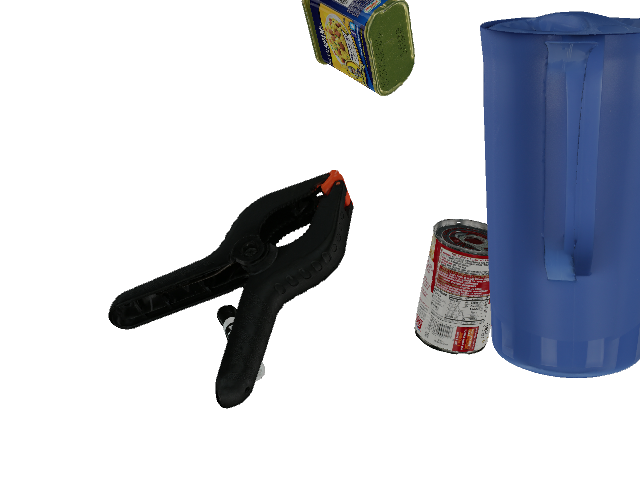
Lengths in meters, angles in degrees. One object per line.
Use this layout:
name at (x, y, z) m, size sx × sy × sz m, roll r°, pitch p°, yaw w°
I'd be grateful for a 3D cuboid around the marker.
marker at (-0.069, 0.084, 0.905) m, size 0.020 × 0.020 × 0.121 m, roll 0°, pitch 19°, yaw -16°

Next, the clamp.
clamp at (-0.036, 0.026, 0.658) m, size 0.120 × 0.171 × 0.039 m, roll 42°, pitch -15°, yaw 35°

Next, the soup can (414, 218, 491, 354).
soup can at (0.124, 0.041, 0.938) m, size 0.068 × 0.102 × 0.068 m, roll 7°, pitch 24°, yaw -3°

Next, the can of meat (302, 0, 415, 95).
can of meat at (0.037, -0.191, 0.975) m, size 0.084 × 0.057 × 0.102 m, roll 37°, pitch -22°, yaw 34°

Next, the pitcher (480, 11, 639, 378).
pitcher at (0.172, -0.031, 0.728) m, size 0.149 × 0.243 × 0.145 m, roll -10°, pitch 18°, yaw -27°
